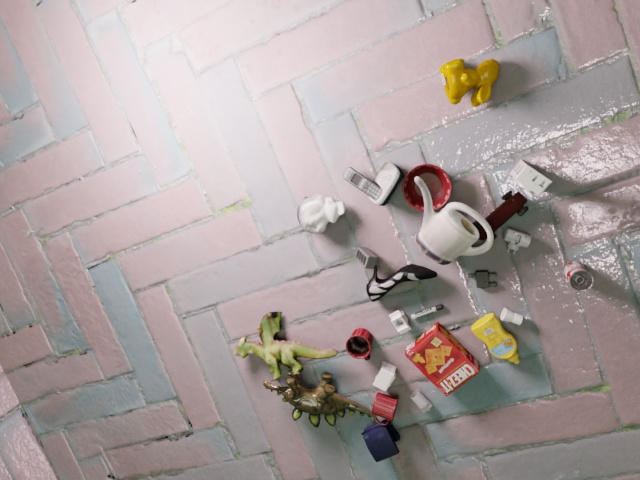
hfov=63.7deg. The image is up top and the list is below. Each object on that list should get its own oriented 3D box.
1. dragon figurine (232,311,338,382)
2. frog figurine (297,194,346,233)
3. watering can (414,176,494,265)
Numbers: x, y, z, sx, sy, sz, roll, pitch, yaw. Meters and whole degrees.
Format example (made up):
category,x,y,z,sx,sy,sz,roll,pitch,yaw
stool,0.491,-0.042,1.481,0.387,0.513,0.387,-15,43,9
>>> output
category,x,y,z,sx,sy,sz,roll,pitch,yaw
dragon figurine,-0.149,0.391,1.971,0.408,0.123,0.243,-24,88,17
frog figurine,0.005,-0.091,1.801,0.159,0.122,0.138,3,86,26
watering can,0.394,-0.048,1.679,0.346,0.106,0.220,35,124,-8
